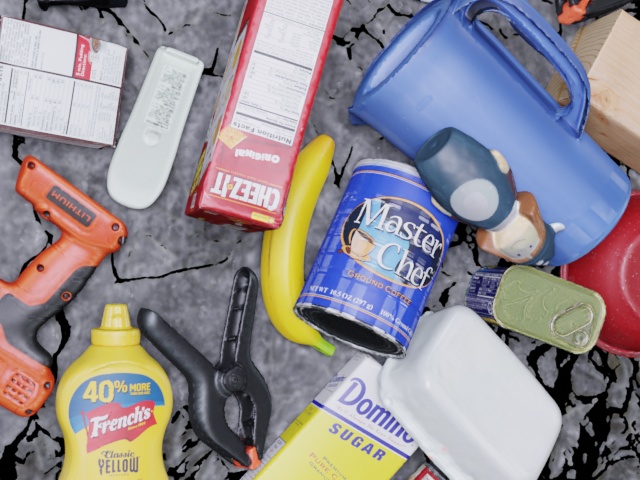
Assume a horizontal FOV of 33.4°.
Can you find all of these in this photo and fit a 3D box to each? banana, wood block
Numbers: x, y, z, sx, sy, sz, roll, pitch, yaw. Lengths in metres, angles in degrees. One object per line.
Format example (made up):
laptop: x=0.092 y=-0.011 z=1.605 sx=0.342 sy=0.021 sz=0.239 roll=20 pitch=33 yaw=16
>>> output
banana: x=-0.020 y=0.005 z=0.937 sx=0.069 sy=0.037 sz=0.198 roll=-2 pitch=94 yaw=-41
wood block: x=0.318 y=-0.110 z=0.978 sx=0.206 sy=0.090 sz=0.091 roll=30 pitch=84 yaw=-10

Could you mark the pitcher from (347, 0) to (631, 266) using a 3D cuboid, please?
pitcher: x=0.158 y=-0.095 z=0.920 sx=0.242 sy=0.149 sz=0.145 roll=40 pitch=83 yaw=-13

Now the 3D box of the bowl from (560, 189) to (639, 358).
bowl: x=0.309 y=0.032 z=0.995 sx=0.162 sy=0.055 sz=0.162 roll=0 pitch=91 yaw=-13

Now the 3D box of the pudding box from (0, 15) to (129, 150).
pudding box: x=-0.218 y=-0.127 z=0.873 sx=0.113 sy=0.039 sz=0.090 roll=9 pitch=89 yaw=-32

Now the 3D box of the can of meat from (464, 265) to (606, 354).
can of meat: x=0.189 y=0.060 z=0.955 sx=0.102 sy=0.084 sz=0.057 roll=20 pitch=86 yaw=-11

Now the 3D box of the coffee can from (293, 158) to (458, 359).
coffee can: x=0.051 y=0.016 z=0.904 sx=0.102 sy=0.103 sz=0.140 roll=27 pitch=74 yaw=-11

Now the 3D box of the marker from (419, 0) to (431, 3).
marker: x=0.075 y=-0.229 z=0.961 sx=0.121 sy=0.020 sz=0.020 roll=12 pitch=88 yaw=-12

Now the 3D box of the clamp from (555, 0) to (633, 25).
clamp: x=0.260 y=-0.285 z=0.972 sx=0.164 sy=0.036 sz=0.209 roll=40 pitch=66 yaw=-6

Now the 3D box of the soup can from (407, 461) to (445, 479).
soup can: x=0.079 y=0.255 z=0.941 sx=0.102 sy=0.068 sz=0.068 roll=-42 pitch=98 yaw=-8

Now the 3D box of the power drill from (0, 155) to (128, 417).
power drill: x=-0.263 y=0.026 z=0.874 sx=0.184 sy=0.057 sz=0.187 roll=36 pitch=86 yaw=-14

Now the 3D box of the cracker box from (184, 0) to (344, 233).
cracker box: x=-0.044 y=-0.115 z=0.863 sx=0.072 sy=0.164 sz=0.214 roll=16 pitch=87 yaw=-10

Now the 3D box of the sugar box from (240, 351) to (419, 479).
sugar box: x=0.012 y=0.193 z=0.938 sx=0.093 sy=0.048 sz=0.176 roll=44 pitch=83 yaw=-9

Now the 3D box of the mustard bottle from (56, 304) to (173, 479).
mustard bottle: x=-0.171 y=0.149 z=0.892 sx=0.096 sy=0.058 sz=0.191 roll=1 pitch=90 yaw=-19

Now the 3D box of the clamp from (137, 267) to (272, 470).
clamp: x=-0.078 y=0.110 z=0.916 sx=0.120 sy=0.039 sz=0.171 roll=-30 pitch=109 yaw=-30
